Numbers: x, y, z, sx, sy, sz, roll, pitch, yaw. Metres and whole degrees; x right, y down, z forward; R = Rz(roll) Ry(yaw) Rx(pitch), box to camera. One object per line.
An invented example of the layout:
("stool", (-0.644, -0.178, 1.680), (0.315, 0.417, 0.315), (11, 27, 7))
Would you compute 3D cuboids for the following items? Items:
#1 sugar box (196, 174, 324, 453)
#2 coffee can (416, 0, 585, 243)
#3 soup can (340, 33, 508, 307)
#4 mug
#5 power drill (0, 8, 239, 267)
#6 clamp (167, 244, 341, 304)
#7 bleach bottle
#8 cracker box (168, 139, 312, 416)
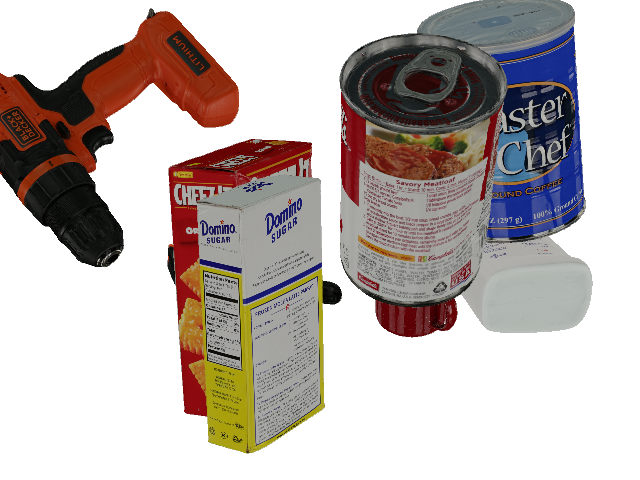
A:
("sugar box", (-0.039, 0.049, 0.739), (0.048, 0.176, 0.093), (8, 18, 33))
("coffee can", (0.125, -0.084, 0.729), (0.103, 0.140, 0.103), (-9, 27, 4))
("soup can", (0.042, -0.029, 0.466), (0.068, 0.102, 0.068), (0, 43, 0))
("mug", (0.110, 0.059, 1.188), (0.093, 0.081, 0.117), (-26, 41, -30))
("power drill", (-0.156, -0.086, 0.818), (0.187, 0.184, 0.057), (-33, -16, -28))
("clamp", (-0.104, 0.052, 1.198), (0.210, 0.036, 0.164), (19, 24, 29))
("bleach bottle", (0.155, -0.004, 0.999), (0.102, 0.068, 0.251), (-3, 26, -11))
("cracker box", (-0.060, 0.028, 0.937), (0.072, 0.214, 0.164), (4, 15, 20))
